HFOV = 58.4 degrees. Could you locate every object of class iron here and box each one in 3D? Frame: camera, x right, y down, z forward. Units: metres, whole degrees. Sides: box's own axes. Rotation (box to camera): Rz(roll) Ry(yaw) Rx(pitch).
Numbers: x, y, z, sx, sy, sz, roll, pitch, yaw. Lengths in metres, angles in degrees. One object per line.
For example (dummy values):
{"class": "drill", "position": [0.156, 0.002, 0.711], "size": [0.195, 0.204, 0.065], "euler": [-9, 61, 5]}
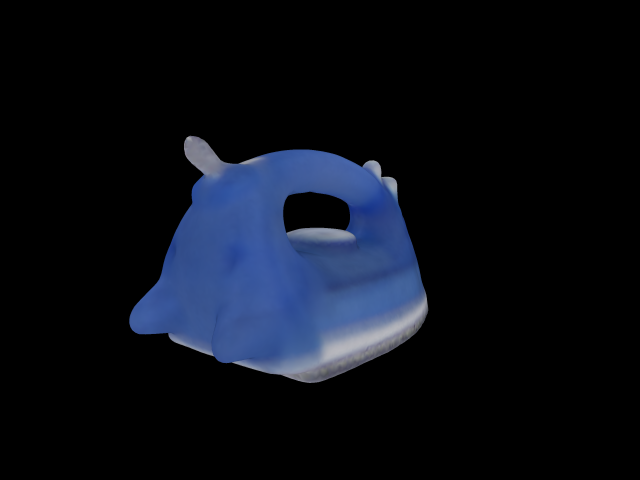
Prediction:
{"class": "iron", "position": [0.004, 0.001, 0.400], "size": [0.118, 0.141, 0.259], "euler": [7, 11, 39]}
